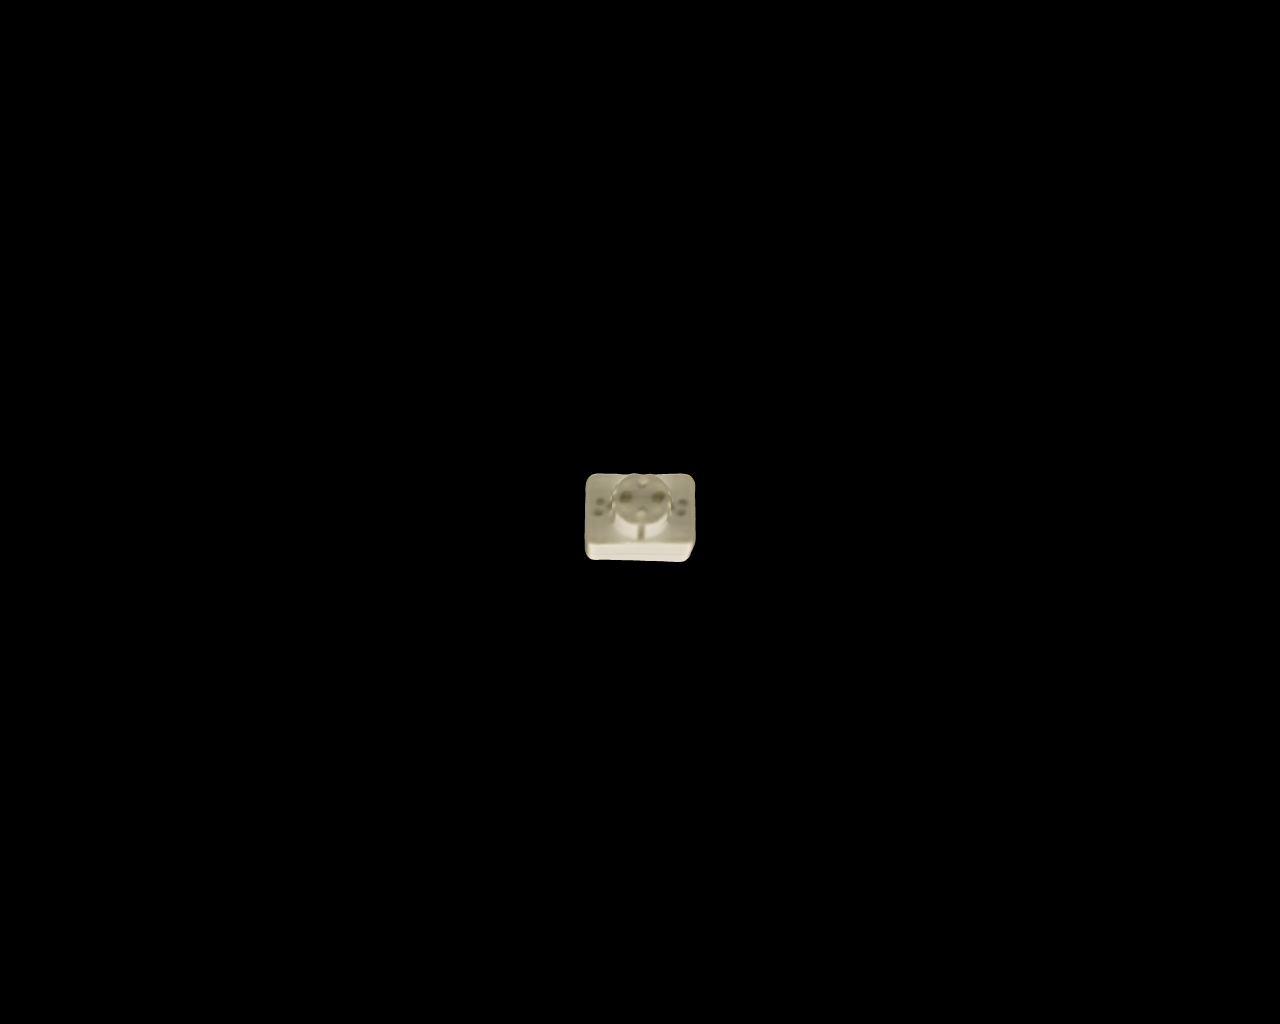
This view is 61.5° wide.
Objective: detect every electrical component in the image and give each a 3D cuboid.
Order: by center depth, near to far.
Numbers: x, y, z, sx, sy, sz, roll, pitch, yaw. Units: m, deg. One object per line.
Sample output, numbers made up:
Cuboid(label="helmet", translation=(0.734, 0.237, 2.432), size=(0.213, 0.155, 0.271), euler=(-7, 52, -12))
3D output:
Cuboid(label="electrical component", translation=(0.001, -0.003, 0.650), size=(0.066, 0.047, 0.076), euler=(1, -19, -2))
